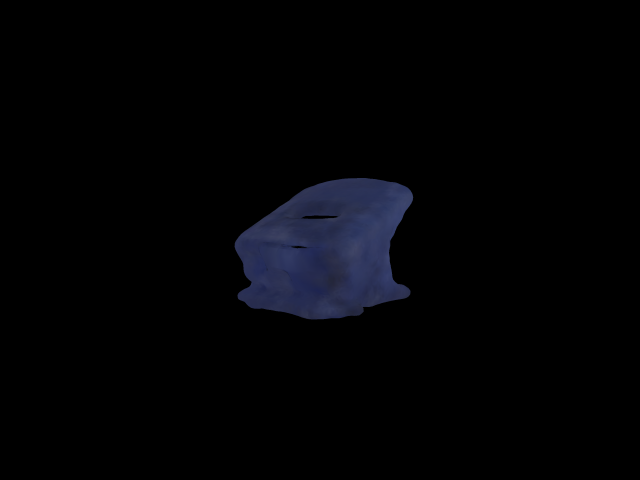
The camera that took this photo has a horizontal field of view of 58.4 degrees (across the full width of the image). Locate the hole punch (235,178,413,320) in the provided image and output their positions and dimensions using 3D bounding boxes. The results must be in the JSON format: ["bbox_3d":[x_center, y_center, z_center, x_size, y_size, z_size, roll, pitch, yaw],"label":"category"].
[{"bbox_3d":[0.004,0.001,0.400,0.108,0.091,0.101,4,6,40],"label":"hole punch"}]
